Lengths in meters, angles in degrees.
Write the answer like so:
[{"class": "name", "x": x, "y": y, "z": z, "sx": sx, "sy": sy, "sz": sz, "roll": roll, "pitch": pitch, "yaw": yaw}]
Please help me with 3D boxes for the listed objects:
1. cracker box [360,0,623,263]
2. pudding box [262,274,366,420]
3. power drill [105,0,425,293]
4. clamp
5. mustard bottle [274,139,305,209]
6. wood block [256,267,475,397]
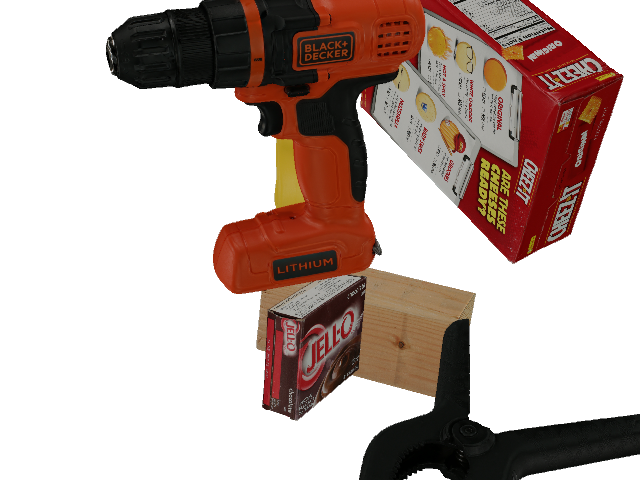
[{"class": "cracker box", "x": 0.121, "y": -0.115, "z": 0.826, "sx": 0.072, "sy": 0.164, "sz": 0.214, "roll": -25, "pitch": 54, "yaw": -23}, {"class": "pudding box", "x": -0.004, "y": 0.083, "z": 0.882, "sx": 0.039, "sy": 0.090, "sz": 0.113, "roll": 15, "pitch": 23, "yaw": 24}, {"class": "power drill", "x": -0.030, "y": -0.059, "z": 0.641, "sx": 0.184, "sy": 0.188, "sz": 0.057, "roll": -9, "pitch": 37, "yaw": -14}, {"class": "clamp", "x": 0.087, "y": 0.125, "z": 0.672, "sx": 0.209, "sy": 0.036, "sz": 0.165, "roll": -25, "pitch": 39, "yaw": -31}, {"class": "mustard bottle", "x": -0.012, "y": -0.112, "z": 0.965, "sx": 0.058, "sy": 0.192, "sz": 0.096, "roll": 10, "pitch": 44, "yaw": 11}, {"class": "wood block", "x": 0.046, "y": 0.085, "z": 1.120, "sx": 0.206, "sy": 0.091, "sz": 0.090, "roll": 14, "pitch": 22, "yaw": 17}]
